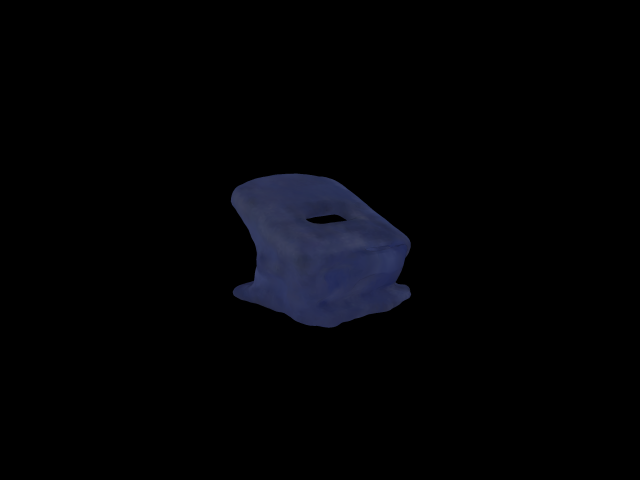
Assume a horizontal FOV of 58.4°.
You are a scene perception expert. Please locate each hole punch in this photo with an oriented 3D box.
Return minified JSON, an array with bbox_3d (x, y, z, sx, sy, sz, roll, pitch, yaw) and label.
[{"bbox_3d":[0.004,0.001,0.400,0.109,0.091,0.100,-10,14,-42],"label":"hole punch"}]
